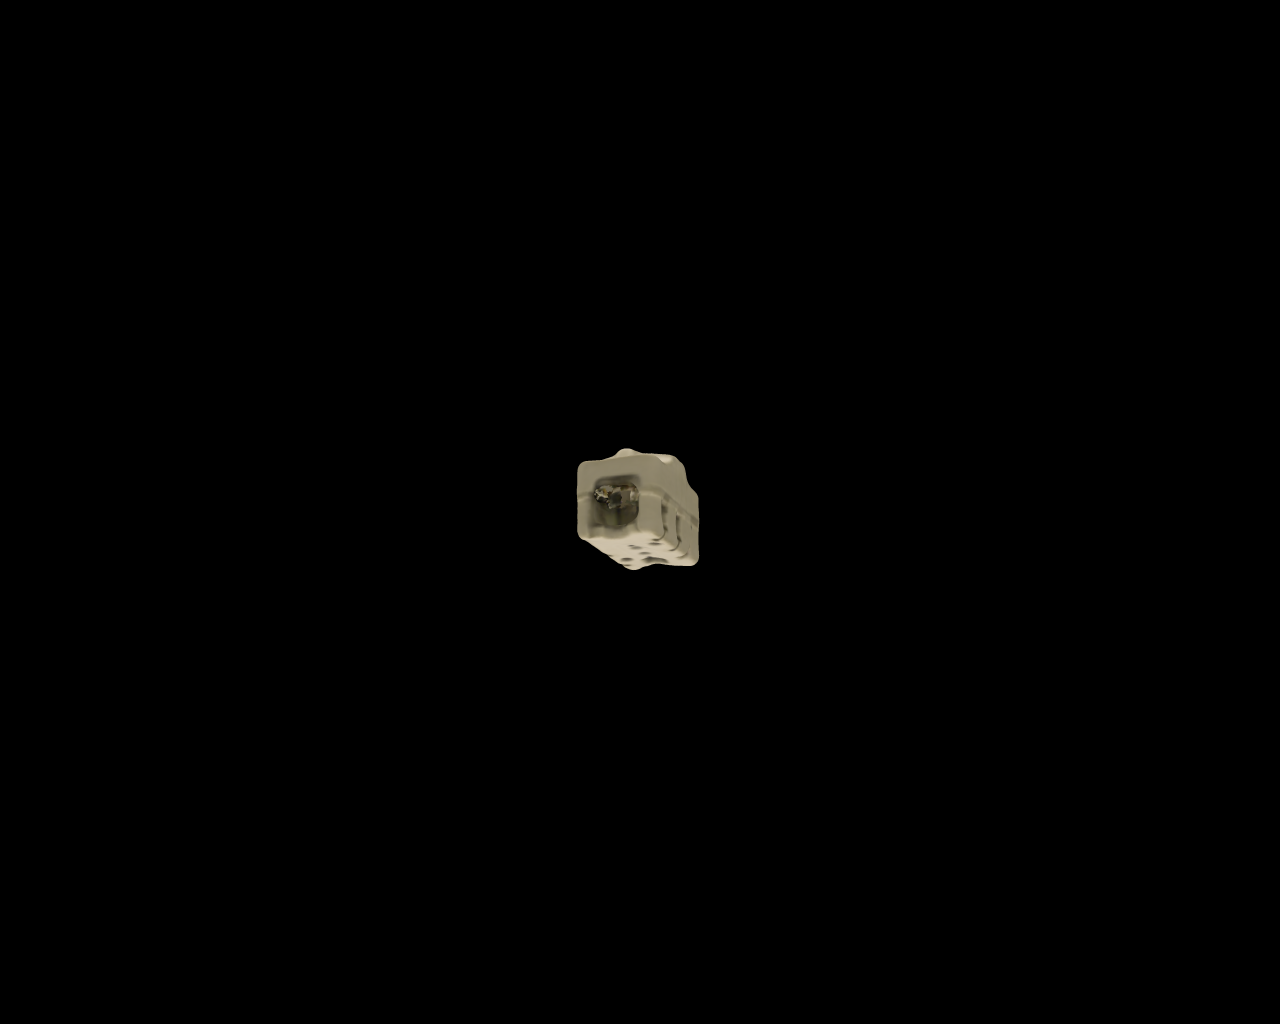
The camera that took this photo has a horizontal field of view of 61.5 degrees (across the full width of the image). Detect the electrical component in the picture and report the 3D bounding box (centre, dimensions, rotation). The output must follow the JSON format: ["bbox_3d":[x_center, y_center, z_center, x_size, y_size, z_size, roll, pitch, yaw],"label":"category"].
[{"bbox_3d":[0.001,-0.003,0.650,0.050,0.056,0.089,-6,-17,19],"label":"electrical component"}]
